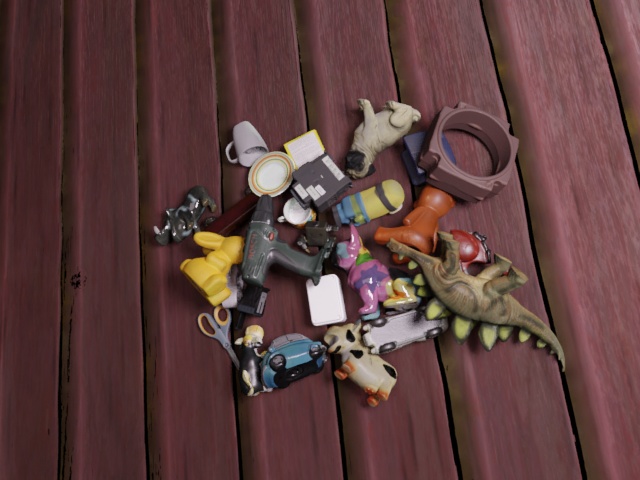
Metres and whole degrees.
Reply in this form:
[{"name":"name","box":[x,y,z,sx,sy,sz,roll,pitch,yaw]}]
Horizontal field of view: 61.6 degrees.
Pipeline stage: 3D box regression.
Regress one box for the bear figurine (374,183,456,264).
[{"name":"bear figurine","box":[0.231,-0.052,1.259,0.132,0.120,0.196,-7,50,45]}]

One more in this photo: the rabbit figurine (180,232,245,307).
[{"name":"rabbit figurine","box":[-0.241,0.052,1.305,0.173,0.121,0.162,-40,61,-13]}]

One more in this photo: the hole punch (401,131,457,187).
[{"name":"hole punch","box":[0.262,-0.204,1.295,0.116,0.092,0.142,-22,70,4]}]

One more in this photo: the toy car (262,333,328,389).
[{"name":"toy car","box":[-0.068,0.270,1.259,0.162,0.109,0.103,-21,49,-11]}]

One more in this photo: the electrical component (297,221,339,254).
[{"name":"electrical component","box":[-0.004,-0.005,1.325,0.102,0.078,0.045,8,45,10]}]

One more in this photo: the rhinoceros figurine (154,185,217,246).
[{"name":"rhinoceros figurine","box":[-0.362,-0.061,1.421,0.112,0.073,0.190,39,88,17]}]

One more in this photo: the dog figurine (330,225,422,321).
[{"name":"dog figurine","box":[0.127,0.068,1.257,0.192,0.108,0.219,-16,72,11]}]

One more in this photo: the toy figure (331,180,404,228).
[{"name":"toy figure","box":[0.117,-0.085,1.301,0.180,0.089,0.082,-17,81,7]}]

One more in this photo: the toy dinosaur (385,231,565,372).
[{"name":"toy dinosaur","box":[0.343,0.125,1.140,0.472,0.105,0.198,27,108,2]}]

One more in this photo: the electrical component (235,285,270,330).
[{"name":"electrical component","box":[-0.169,0.166,1.321,0.048,0.074,0.119,12,76,16]}]

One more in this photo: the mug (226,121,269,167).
[{"name":"mug","box":[-0.200,-0.254,1.428,0.110,0.080,0.107,-28,62,13]}]

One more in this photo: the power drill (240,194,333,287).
[{"name":"power drill","box":[-0.077,0.011,1.261,0.207,0.086,0.232,18,67,0]}]

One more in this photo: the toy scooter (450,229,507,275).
[{"name":"toy scooter","box":[0.358,0.054,1.218,0.135,0.075,0.184,-16,78,10]}]

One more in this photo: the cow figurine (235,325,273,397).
[{"name":"cow figurine","box":[-0.165,0.285,1.281,0.068,0.098,0.167,-15,75,17]}]

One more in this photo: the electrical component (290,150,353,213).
[{"name":"electrical component","box":[-0.004,-0.136,1.310,0.134,0.058,0.115,-36,72,-2]}]

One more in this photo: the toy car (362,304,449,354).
[{"name":"toy car","box":[0.192,0.200,1.210,0.202,0.056,0.073,-15,71,-12]}]

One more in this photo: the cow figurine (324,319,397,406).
[{"name":"cow figurine","box":[0.091,0.266,1.221,0.195,0.085,0.127,39,47,6]}]

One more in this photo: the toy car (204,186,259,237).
[{"name":"toy car","box":[-0.213,-0.061,1.395,0.202,0.053,0.089,-38,52,1]}]

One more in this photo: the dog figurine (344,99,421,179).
[{"name":"dog figurine","box":[0.153,-0.240,1.334,0.173,0.121,0.190,7,93,18]}]

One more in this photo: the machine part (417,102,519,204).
[{"name":"machine part","box":[0.340,-0.201,1.228,0.201,0.087,0.201,23,67,-2]}]
